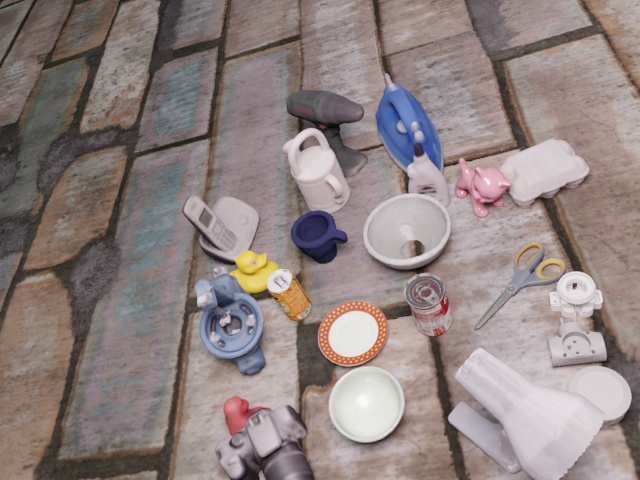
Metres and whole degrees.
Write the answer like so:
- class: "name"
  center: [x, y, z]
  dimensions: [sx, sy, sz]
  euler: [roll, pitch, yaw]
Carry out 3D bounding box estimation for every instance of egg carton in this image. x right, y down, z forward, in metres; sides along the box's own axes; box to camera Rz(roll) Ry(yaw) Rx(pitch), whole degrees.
- class: "egg carton"
  center: [0.420, -0.128, 1.087]
  dimensions: [0.150, 0.070, 0.107]
  euler: [-24, 48, 3]

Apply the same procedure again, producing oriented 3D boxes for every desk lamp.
- class: "desk lamp"
  center: [0.261, 0.239, 0.766]
  dimensions: [0.118, 0.214, 0.202]
  euler: [-45, 51, -15]

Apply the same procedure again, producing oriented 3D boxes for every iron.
- class: "iron"
  center: [0.192, -0.240, 1.220]
  dimensions: [0.118, 0.142, 0.258]
  euler: [-23, 48, 4]

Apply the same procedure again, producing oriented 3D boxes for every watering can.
- class: "watering can"
  center: [-0.016, -0.153, 1.201]
  dimensions: [0.172, 0.194, 0.101]
  euler: [16, 61, 32]

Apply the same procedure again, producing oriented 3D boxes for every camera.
- class: "camera"
  center: [-0.079, 0.346, 0.895]
  dimensions: [0.143, 0.101, 0.136]
  euler: [-32, 49, -5]

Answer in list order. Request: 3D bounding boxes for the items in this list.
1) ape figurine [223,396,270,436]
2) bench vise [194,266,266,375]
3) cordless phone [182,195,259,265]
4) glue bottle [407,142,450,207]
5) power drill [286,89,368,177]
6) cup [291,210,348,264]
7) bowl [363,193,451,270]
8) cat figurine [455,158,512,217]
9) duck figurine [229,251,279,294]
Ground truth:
- class: "ape figurine"
  center: [-0.131, 0.294, 0.964]
  dimensions: [0.077, 0.092, 0.076]
  euler: [24, 65, 35]
- class: "bench vise"
  center: [-0.184, 0.122, 1.035]
  dimensions: [0.121, 0.220, 0.206]
  euler: [-38, 49, -9]
- class: "cordless phone"
  center: [-0.212, -0.050, 1.206]
  dimensions: [0.094, 0.185, 0.147]
  euler: [0, 54, 22]
- class: "glue bottle"
  center: [0.201, -0.124, 1.104]
  dimensions: [0.078, 0.173, 0.037]
  euler: [-11, 50, 14]
- class: "power drill"
  center: [0.031, -0.238, 1.240]
  dimensions: [0.228, 0.209, 0.076]
  euler: [29, 69, 37]
- class: "cup"
  center: [0.010, 0.004, 1.133]
  dimensions: [0.117, 0.095, 0.092]
  euler: [10, 58, 28]
- class: "bowl"
  center: [0.169, -0.004, 1.088]
  dimensions: [0.167, 0.075, 0.167]
  euler: [-11, 50, 14]
- class: "cat figurine"
  center: [0.306, -0.110, 1.087]
  dimensions: [0.067, 0.118, 0.127]
  euler: [-33, 49, -5]
- class: "duck figurine"
  center: [-0.142, 0.057, 1.159]
  dimensions: [0.104, 0.086, 0.077]
  euler: [-16, 49, 10]
